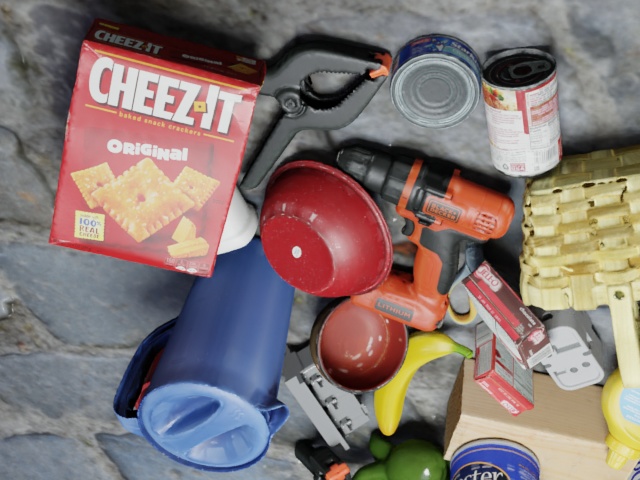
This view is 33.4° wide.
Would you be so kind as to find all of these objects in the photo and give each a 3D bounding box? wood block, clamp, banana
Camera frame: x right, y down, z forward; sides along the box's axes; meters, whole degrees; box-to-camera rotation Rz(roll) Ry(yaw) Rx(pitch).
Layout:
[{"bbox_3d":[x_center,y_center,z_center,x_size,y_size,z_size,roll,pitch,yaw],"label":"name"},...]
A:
[{"bbox_3d":[0.256,0.218,1.242,0.206,0.090,0.090,12,132,0],"label":"wood block"},{"bbox_3d":[0.007,0.287,1.319,0.120,0.039,0.171,49,160,18],"label":"clamp"},{"bbox_3d":[-0.034,-0.145,1.024,0.210,0.036,0.164,-22,121,27],"label":"clamp"},{"bbox_3d":[0.102,0.158,1.243,0.037,0.070,0.198,-15,153,-37],"label":"banana"}]

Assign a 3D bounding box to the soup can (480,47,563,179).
[{"bbox_3d":[0.187,-0.116,0.984,0.068,0.068,0.102,-4,130,14],"label":"soup can"}]

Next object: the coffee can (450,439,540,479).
[{"bbox_3d":[0.192,0.307,1.177,0.103,0.140,0.103,5,133,6],"label":"coffee can"}]

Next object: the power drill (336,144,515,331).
[{"bbox_3d":[0.088,-0.002,1.102,0.184,0.057,0.188,22,132,6],"label":"power drill"}]

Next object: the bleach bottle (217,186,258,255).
[{"bbox_3d":[-0.158,-0.096,1.074,0.103,0.068,0.250,-14,124,19],"label":"bleach bottle"}]

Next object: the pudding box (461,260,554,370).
[{"bbox_3d":[0.192,0.078,1.085,0.039,0.090,0.113,-37,154,-1],"label":"pudding box"}]

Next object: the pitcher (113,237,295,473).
[{"bbox_3d":[-0.106,0.111,1.119,0.149,0.242,0.145,27,130,-12],"label":"pitcher"}]

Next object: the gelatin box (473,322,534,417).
[{"bbox_3d":[0.204,0.141,1.187,0.030,0.089,0.073,-33,118,32],"label":"gelatin box"}]

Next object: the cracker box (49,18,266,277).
[{"bbox_3d":[-0.156,-0.080,1.005,0.164,0.072,0.214,13,119,-7],"label":"cracker box"}]

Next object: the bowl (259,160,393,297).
[{"bbox_3d":[-0.007,0.001,1.089,0.162,0.055,0.162,23,132,27],"label":"bowl"}]

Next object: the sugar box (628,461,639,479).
[{"bbox_3d":[0.414,0.231,1.222,0.048,0.093,0.176,33,128,-16],"label":"sugar box"}]

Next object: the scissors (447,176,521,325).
[{"bbox_3d":[0.182,0.019,1.136,0.096,0.016,0.202,9,131,1],"label":"scissors"}]

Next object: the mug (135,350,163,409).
[{"bbox_3d":[-0.161,0.168,1.285,0.117,0.081,0.093,-30,119,31],"label":"mug"}]

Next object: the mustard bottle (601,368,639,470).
[{"bbox_3d":[0.358,0.162,1.145,0.096,0.058,0.192,22,103,-8],"label":"mustard bottle"}]

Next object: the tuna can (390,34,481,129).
[{"bbox_3d":[0.108,-0.146,0.996,0.086,0.033,0.086,5,131,6],"label":"tuna can"}]
